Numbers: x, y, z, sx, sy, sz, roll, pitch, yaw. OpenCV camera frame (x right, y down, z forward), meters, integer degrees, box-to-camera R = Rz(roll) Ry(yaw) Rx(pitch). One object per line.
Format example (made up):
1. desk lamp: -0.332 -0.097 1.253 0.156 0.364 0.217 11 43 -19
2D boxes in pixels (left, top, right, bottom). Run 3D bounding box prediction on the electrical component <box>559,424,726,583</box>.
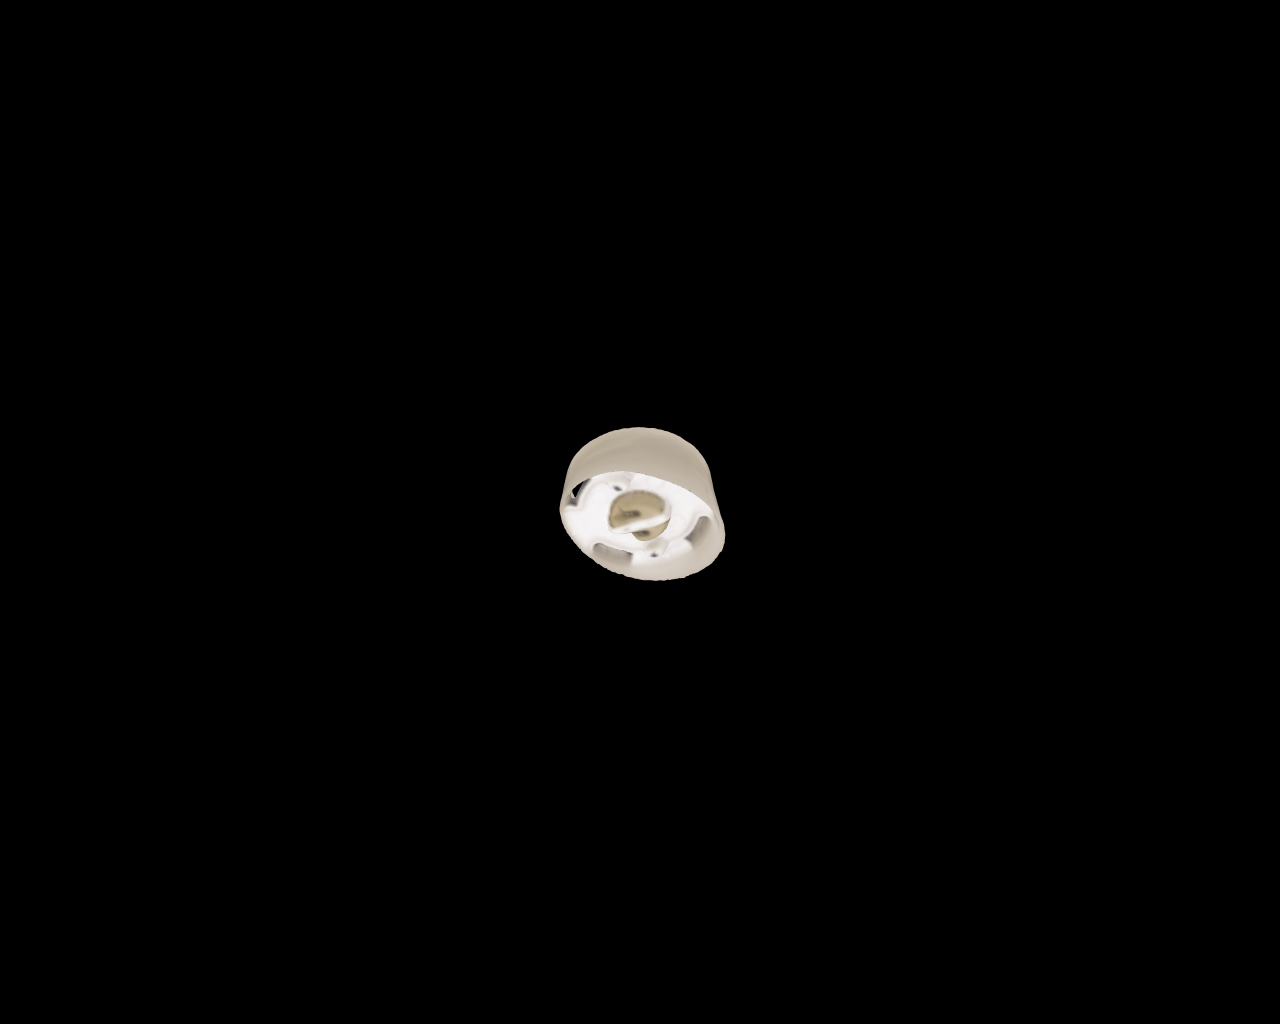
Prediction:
1. electrical component: 0.001 -0.003 0.650 0.099 0.099 0.064 0 44 0
